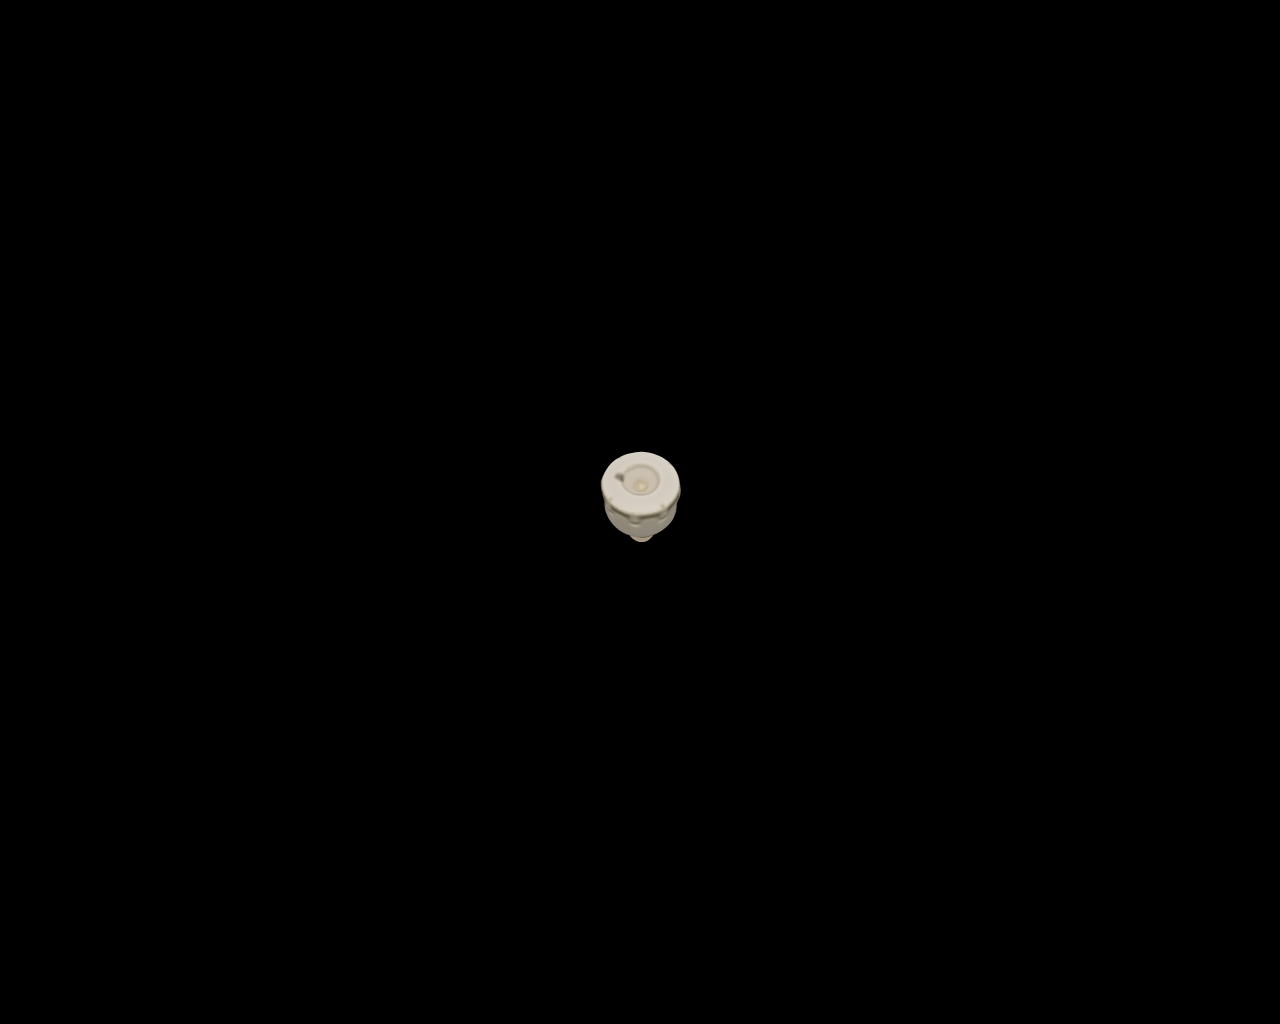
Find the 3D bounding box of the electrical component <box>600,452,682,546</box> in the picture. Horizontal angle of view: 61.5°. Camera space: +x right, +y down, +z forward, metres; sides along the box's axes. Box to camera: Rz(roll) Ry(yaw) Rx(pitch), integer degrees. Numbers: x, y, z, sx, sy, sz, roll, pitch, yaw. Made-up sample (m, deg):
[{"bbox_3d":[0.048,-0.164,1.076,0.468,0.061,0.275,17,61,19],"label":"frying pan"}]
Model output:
[{"bbox_3d":[0.001,-0.003,0.650,0.048,0.048,0.062,0,-33,0],"label":"electrical component"}]
